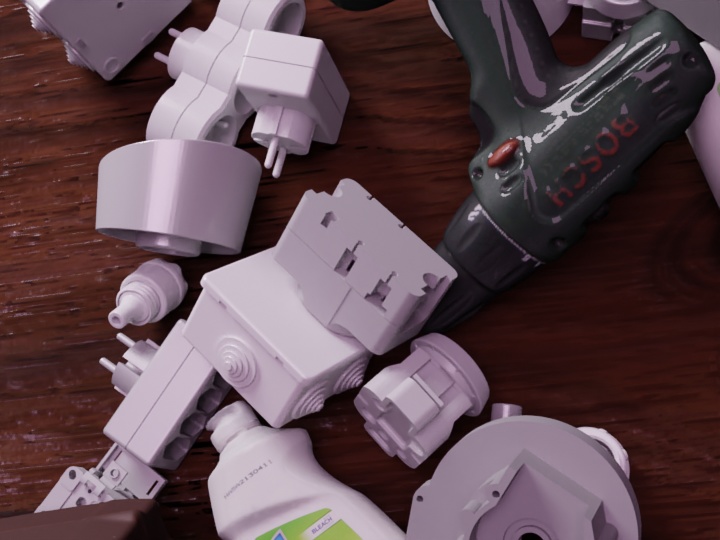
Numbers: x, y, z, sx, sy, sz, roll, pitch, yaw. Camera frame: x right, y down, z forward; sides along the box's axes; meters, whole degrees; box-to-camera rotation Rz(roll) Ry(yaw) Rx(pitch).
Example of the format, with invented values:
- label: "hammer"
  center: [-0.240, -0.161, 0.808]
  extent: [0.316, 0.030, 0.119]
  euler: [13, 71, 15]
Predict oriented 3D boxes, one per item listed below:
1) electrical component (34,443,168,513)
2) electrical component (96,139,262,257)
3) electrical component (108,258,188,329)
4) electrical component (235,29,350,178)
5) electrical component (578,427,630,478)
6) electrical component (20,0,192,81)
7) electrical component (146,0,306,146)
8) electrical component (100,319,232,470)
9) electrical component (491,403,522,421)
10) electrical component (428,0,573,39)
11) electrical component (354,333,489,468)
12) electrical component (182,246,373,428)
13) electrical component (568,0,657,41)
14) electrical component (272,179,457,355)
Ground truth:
- label: "electrical component"
  center: [-0.161, 0.146, 0.647]
  extent: [0.042, 0.064, 0.081]
  euler: [35, 86, 18]
- label: "electrical component"
  center: [-0.114, -0.043, 0.667]
  extent: [0.099, 0.099, 0.064]
  euler: [7, 84, 12]
- label: "electrical component"
  center: [-0.136, 0.018, 0.673]
  extent: [0.035, 0.061, 0.035]
  euler: [10, 117, 19]
- label: "electrical component"
  center: [-0.045, -0.096, 0.673]
  extent: [0.047, 0.083, 0.075]
  euler: [12, 80, 14]
- label: "electrical component"
  center: [0.127, 0.109, 0.600]
  extent: [0.048, 0.062, 0.048]
  euler: [-3, 76, 10]
- label: "electrical component"
  center: [-0.170, -0.186, 0.712]
  extent: [0.100, 0.099, 0.048]
  euler: [-45, 60, -2]
- label: "electrical component"
  center: [-0.101, -0.136, 0.710]
  extent: [0.074, 0.052, 0.138]
  euler: [28, 83, 16]
- label: "electrical component"
  center: [-0.128, 0.068, 0.668]
  extent: [0.076, 0.047, 0.083]
  euler: [32, 84, 16]
- label: "electrical component"
  center: [0.082, 0.109, 0.619]
  extent: [0.043, 0.043, 0.062]
  euler: [4, 76, 12]
- label: "electrical component"
  center: [0.089, -0.198, 0.695]
  extent: [0.099, 0.064, 0.099]
  euler: [-6, 62, 12]
- label: "electrical component"
  center: [0.037, 0.074, 0.624]
  extent: [0.057, 0.078, 0.058]
  euler: [-39, 80, -21]
- label: "electrical component"
  center: [-0.044, 0.037, 0.635]
  extent: [0.100, 0.100, 0.048]
  euler: [43, 125, 17]
- label: "electrical component"
  center: [0.163, -0.170, 0.665]
  extent: [0.066, 0.055, 0.048]
  euler: [12, 79, 13]
- label: "electrical component"
  center: [0.000, 0.000, 0.619]
  extent: [0.089, 0.050, 0.055]
  euler: [43, 124, 17]
